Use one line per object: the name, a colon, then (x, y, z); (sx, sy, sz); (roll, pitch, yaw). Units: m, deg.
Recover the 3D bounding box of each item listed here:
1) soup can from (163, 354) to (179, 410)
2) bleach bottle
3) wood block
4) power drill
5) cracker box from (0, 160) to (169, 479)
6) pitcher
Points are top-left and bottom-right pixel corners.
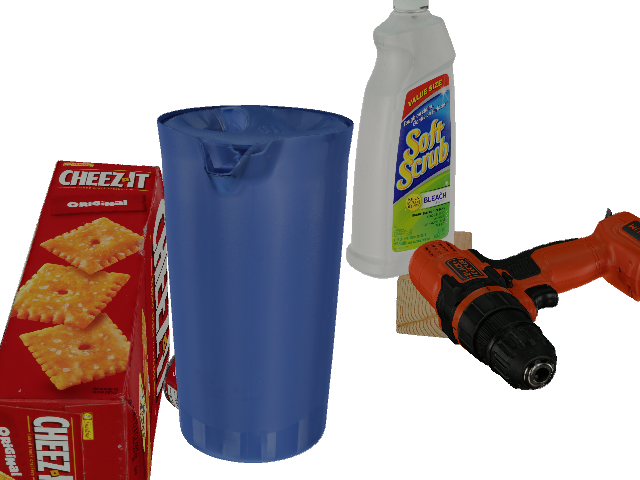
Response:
soup can: (-0.081, 0.135, 0.919); (0.068, 0.068, 0.102); (0, 16, -40)
bleach bottle: (0.073, -0.098, 0.953); (0.102, 0.251, 0.068); (-14, 24, -29)
wood block: (0.176, 0.061, 1.622); (0.091, 0.090, 0.206); (4, 22, 12)
power drill: (0.178, 0.038, 0.786); (0.187, 0.057, 0.184); (-10, 28, -16)
cracker box: (-0.125, 0.078, 0.594); (0.072, 0.164, 0.213); (2, 33, -4)
pitcher: (-0.044, 0.024, 0.766); (0.149, 0.243, 0.145); (-9, 20, -33)
